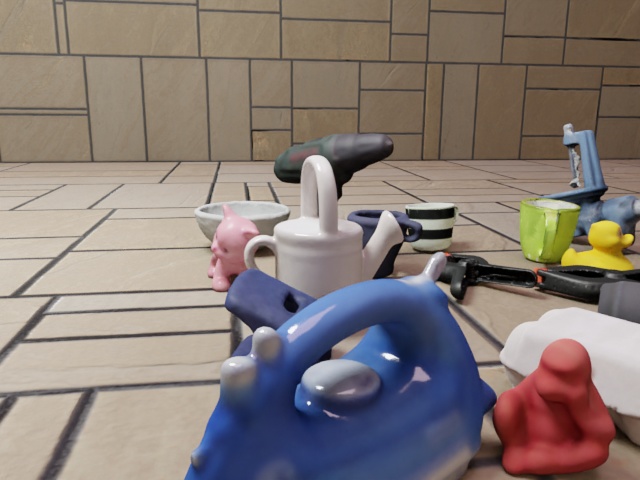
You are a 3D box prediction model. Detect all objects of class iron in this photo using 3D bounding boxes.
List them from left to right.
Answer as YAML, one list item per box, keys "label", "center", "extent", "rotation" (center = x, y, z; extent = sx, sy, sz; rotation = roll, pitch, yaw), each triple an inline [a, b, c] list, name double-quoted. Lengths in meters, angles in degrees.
- label: "iron"
  center: [0.009, 0.095, 0.362]
  extent: [0.259, 0.141, 0.118]
  rotation: [-12, 18, -43]

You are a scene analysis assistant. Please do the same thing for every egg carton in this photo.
- label: "egg carton"
  center: [0.232, 0.107, 0.475]
  extent: [0.107, 0.069, 0.149]
  rotation: [-11, 17, -41]

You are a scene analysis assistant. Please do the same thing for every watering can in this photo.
- label: "watering can"
  center: [0.005, 0.002, 0.647]
  extent: [0.173, 0.194, 0.100]
  rotation: [-9, 16, -35]

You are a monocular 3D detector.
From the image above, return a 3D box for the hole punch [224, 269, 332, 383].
- label: "hole punch"
  center: [-0.034, 0.078, 0.545]
  extent: [0.101, 0.091, 0.109]
  rotation: [2, 13, 5]

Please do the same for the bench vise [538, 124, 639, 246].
- label: "bench vise"
  center: [0.497, -0.097, 1.035]
  extent: [0.206, 0.220, 0.122]
  rotation: [10, 16, 36]

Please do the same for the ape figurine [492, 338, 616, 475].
- label: "ape figurine"
  center: [0.165, 0.113, 0.398]
  extent: [0.076, 0.092, 0.077]
  rotation: [-12, 18, -43]

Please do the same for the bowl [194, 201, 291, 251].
- label: "bowl"
  center: [-0.134, -0.020, 1.002]
  extent: [0.167, 0.075, 0.167]
  rotation: [0, 13, 0]

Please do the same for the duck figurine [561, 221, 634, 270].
- label: "duck figurine"
  center: [0.414, 0.014, 0.848]
  extent: [0.104, 0.086, 0.077]
  rotation: [0, 13, 0]

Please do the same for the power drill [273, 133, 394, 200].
- label: "power drill"
  center: [0.020, -0.068, 0.919]
  extent: [0.228, 0.208, 0.076]
  rotation: [11, 17, 39]

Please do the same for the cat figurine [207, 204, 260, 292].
- label: "cat figurine"
  center: [-0.121, 0.005, 0.797]
  extent: [0.067, 0.118, 0.127]
  rotation: [-4, 14, -19]

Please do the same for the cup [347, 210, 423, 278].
- label: "cup"
  center: [0.096, 0.009, 0.841]
  extent: [0.117, 0.095, 0.092]
  rotation: [10, 16, 35]

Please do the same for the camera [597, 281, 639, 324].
- label: "camera"
  center: [0.358, 0.069, 0.577]
  extent: [0.136, 0.101, 0.143]
  rotation: [8, 15, 29]
